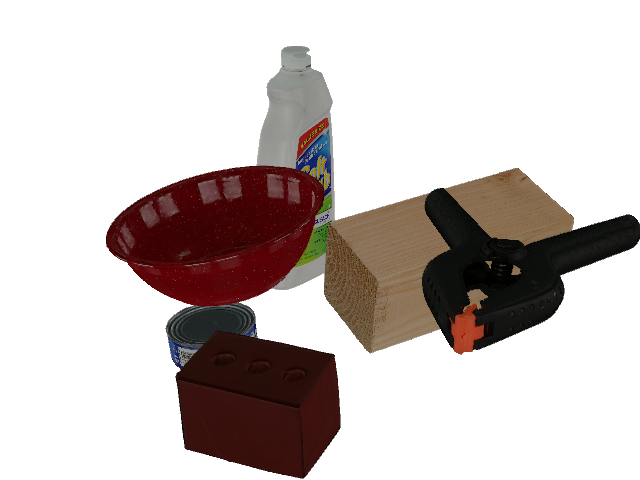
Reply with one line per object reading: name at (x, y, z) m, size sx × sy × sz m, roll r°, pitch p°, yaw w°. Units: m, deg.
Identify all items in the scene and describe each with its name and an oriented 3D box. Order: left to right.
tuna can at (-0.102, 0.092, 1.017) m, size 0.086 × 0.034 × 0.086 m, roll -5°, pitch 25°, yaw 2°
bowl at (-0.071, 0.002, 0.781) m, size 0.162 × 0.055 × 0.162 m, roll -10°, pitch 26°, yaw 5°
foam brick at (-0.034, 0.091, 0.601) m, size 0.078 × 0.051 × 0.052 m, roll 9°, pitch 28°, yaw 21°
bleach bottle at (-0.031, -0.079, 1.139) m, size 0.068 × 0.251 × 0.102 m, roll 21°, pitch 32°, yaw 38°
wood block at (0.115, 0.015, 0.977) m, size 0.205 × 0.090 × 0.091 m, roll -17°, pitch 42°, yaw -23°
clamp at (0.120, 0.015, 0.751) m, size 0.165 × 0.036 × 0.209 m, roll 12°, pitch 29°, yaw 27°
